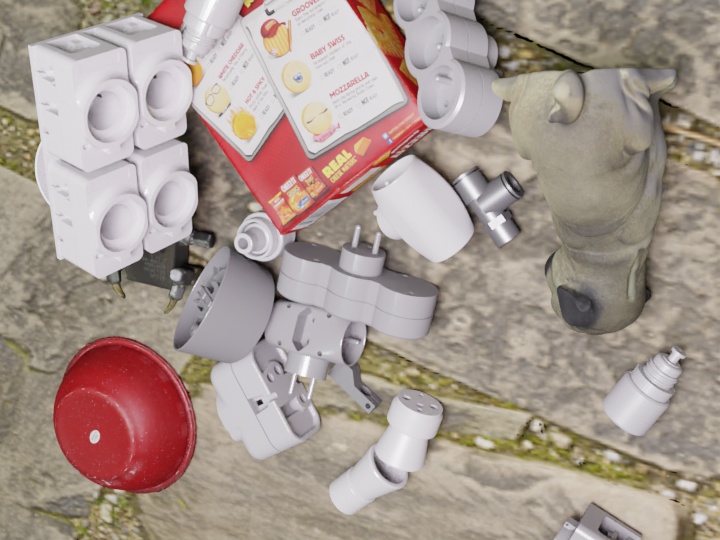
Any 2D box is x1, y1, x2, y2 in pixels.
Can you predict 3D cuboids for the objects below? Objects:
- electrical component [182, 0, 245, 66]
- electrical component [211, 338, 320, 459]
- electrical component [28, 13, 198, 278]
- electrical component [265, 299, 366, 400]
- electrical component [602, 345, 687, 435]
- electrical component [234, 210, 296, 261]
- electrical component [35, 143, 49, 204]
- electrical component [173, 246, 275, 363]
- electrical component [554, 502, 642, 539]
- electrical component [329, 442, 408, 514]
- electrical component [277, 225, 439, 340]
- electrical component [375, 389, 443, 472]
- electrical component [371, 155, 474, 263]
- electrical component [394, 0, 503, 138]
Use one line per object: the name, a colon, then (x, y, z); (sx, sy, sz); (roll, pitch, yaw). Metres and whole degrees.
electrical component: (-0.116, -0.194, 0.824); (0.040, 0.040, 0.078); (34, 113, 14)
electrical component: (-0.087, 0.115, 0.955); (0.059, 0.054, 0.095); (-28, 89, 27)
electrical component: (-0.193, -0.098, 0.866); (0.060, 0.105, 0.186); (26, 129, 33)
electrical component: (-0.042, 0.070, 0.918); (0.077, 0.043, 0.079); (12, 86, 28)
electrical component: (0.218, 0.090, 0.815); (0.040, 0.040, 0.078); (39, 115, 12)
electrical component: (-0.084, -0.028, 0.915); (0.043, 0.062, 0.043); (6, 105, 24)
electrical component: (-0.232, -0.091, 0.968); (0.099, 0.064, 0.099); (6, 105, 23)
electrical component: (-0.120, 0.030, 0.924); (0.099, 0.064, 0.099); (-33, 44, 39)
electrical component: (0.176, 0.239, 0.864); (0.056, 0.050, 0.089); (32, 113, 15)
electrical component: (0.004, 0.185, 0.937); (0.065, 0.044, 0.044); (-41, 83, 32)
electrical component: (0.000, 0.000, 0.888); (0.138, 0.052, 0.073); (19, 109, 20)
electrical component: (0.042, 0.135, 0.905); (0.045, 0.045, 0.055); (26, 111, 18)
electrical component: (0.040, -0.045, 0.859); (0.077, 0.043, 0.079); (48, 150, -18)
electrical component: (0.077, -0.161, 0.804); (0.052, 0.074, 0.138); (-37, 56, 45)
